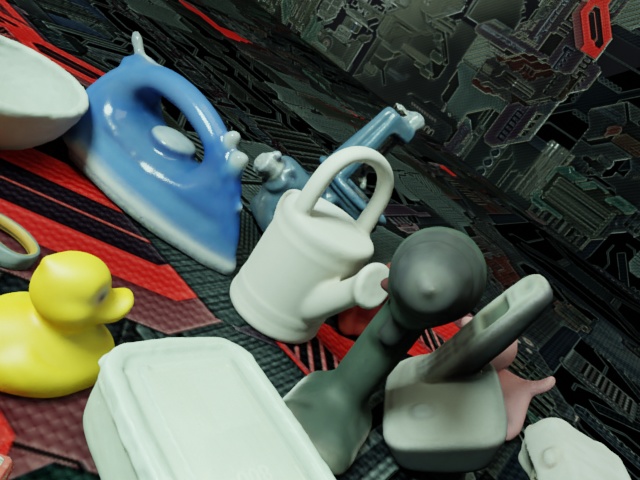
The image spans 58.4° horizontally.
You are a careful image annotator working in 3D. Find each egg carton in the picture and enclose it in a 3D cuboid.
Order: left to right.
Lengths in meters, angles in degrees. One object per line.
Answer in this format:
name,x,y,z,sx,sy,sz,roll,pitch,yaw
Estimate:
egg carton,0.251,0.244,0.555,0.107,0.069,0.150,32,22,-6

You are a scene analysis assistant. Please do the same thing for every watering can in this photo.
watering can,0.007,0.002,0.544,0.172,0.194,0.101,44,24,24

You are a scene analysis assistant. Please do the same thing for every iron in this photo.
iron,-0.149,-0.097,0.602,0.258,0.141,0.119,41,22,16

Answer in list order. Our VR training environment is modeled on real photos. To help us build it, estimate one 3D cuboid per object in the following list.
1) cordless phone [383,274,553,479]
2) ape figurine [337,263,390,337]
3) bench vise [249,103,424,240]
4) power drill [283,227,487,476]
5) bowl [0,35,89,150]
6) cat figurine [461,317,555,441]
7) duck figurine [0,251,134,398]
cordless phone,0.139,0.115,0.508,0.094,0.185,0.147,32,22,-5
ape figurine,0.064,0.062,0.639,0.078,0.092,0.076,33,22,-3
bench vise,0.030,-0.078,0.709,0.121,0.219,0.208,46,25,28
power drill,0.054,0.075,0.439,0.075,0.208,0.230,38,22,10
bowl,-0.313,-0.134,0.538,0.168,0.074,0.167,29,22,-13
cat figurine,0.196,0.138,0.634,0.127,0.117,0.067,36,22,6
duck figurine,-0.168,0.044,0.356,0.105,0.086,0.077,17,27,-37
